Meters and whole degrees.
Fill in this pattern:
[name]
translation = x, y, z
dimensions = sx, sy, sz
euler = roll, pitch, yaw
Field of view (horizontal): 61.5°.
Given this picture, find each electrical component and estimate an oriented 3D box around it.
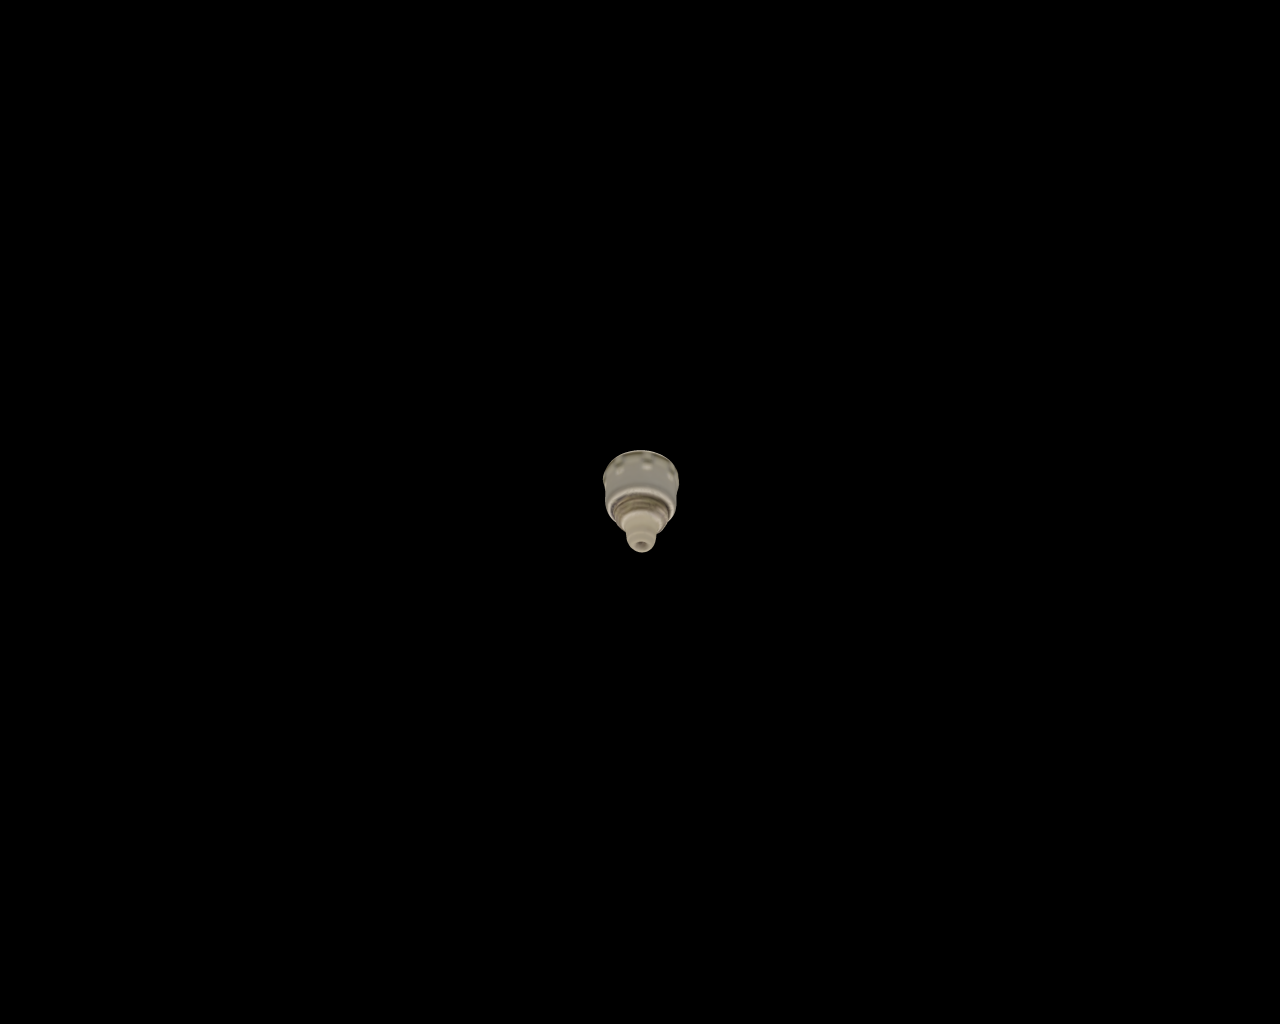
[electrical component]
translation = 0.001, -0.003, 0.650
dimensions = 0.048, 0.062, 0.048
euler = 0, -40, 0
